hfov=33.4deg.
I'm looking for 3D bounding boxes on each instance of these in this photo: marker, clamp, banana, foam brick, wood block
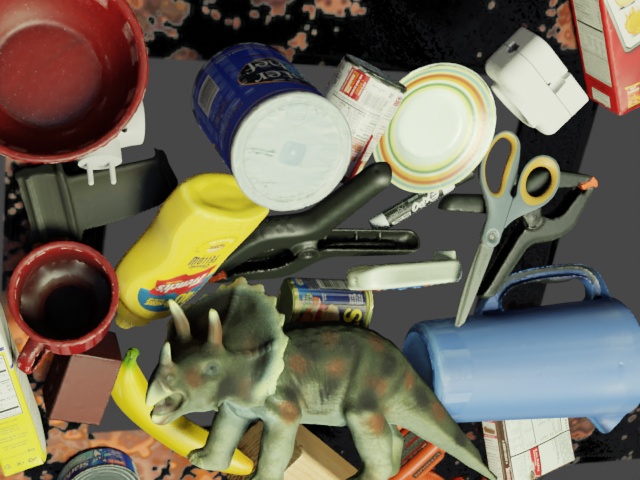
[{"bbox_3d":[0.105,-0.043,1.075,0.121,0.020,0.020,-31,124,-4],"label":"marker"},{"bbox_3d":[-0.007,0.001,1.019,0.210,0.036,0.164,-20,151,14],"label":"clamp"},{"bbox_3d":[0.206,-0.031,1.109,0.171,0.039,0.120,-38,115,-8],"label":"clamp"},{"bbox_3d":[-0.149,0.181,1.068,0.197,0.070,0.037,48,52,-29],"label":"banana"},{"bbox_3d":[-0.227,0.129,1.016,0.051,0.053,0.078,14,110,-25],"label":"foam brick"},{"bbox_3d":[-0.002,0.284,1.166,0.090,0.091,0.206,-43,123,4],"label":"wood block"}]

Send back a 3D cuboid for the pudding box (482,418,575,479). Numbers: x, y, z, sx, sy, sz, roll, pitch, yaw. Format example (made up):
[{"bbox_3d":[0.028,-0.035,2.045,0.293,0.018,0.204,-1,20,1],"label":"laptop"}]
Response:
[{"bbox_3d":[0.239,0.225,1.224,0.113,0.039,0.090,-13,95,-39],"label":"pudding box"}]

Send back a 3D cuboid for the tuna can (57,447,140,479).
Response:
[{"bbox_3d":[-0.227,0.256,1.096,0.086,0.034,0.086,-9,120,-17],"label":"tuna can"}]

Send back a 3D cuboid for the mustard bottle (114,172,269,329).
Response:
[{"bbox_3d":[-0.134,0.020,0.970,0.096,0.058,0.192,-6,147,-50],"label":"mustard bottle"}]

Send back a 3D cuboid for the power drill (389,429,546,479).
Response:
[{"bbox_3d":[0.164,0.277,1.248,0.184,0.057,0.187,-42,123,0],"label":"power drill"}]

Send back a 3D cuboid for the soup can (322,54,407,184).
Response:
[{"bbox_3d":[0.027,-0.110,0.979,0.068,0.068,0.102,21,107,-29],"label":"soup can"}]

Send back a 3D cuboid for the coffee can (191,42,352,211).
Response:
[{"bbox_3d":[-0.044,-0.100,0.913,0.102,0.140,0.103,-9,119,-17],"label":"coffee can"}]

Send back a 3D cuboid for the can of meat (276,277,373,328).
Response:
[{"bbox_3d":[-0.001,0.087,1.082,0.083,0.057,0.102,3,115,-20],"label":"can of meat"}]

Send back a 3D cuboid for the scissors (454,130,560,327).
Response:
[{"bbox_3d":[0.191,-0.008,1.078,0.096,0.016,0.202,6,89,-12],"label":"scissors"}]

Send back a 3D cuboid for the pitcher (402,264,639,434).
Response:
[{"bbox_3d":[0.216,0.123,1.155,0.242,0.149,0.145,-2,133,-17],"label":"pitcher"}]

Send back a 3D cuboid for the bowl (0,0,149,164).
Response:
[{"bbox_3d":[-0.219,-0.137,0.851,0.162,0.055,0.162,1,85,-12],"label":"bowl"}]

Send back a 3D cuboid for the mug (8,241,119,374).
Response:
[{"bbox_3d":[-0.229,0.066,0.940,0.093,0.081,0.117,27,71,-2],"label":"mug"}]

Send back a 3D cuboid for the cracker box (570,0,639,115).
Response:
[{"bbox_3d":[0.322,-0.251,1.019,0.164,0.072,0.213,-25,122,-9],"label":"cracker box"}]

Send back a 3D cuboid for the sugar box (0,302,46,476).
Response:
[{"bbox_3d":[-0.293,0.115,0.959,0.048,0.093,0.176,-18,121,-11],"label":"sugar box"}]
